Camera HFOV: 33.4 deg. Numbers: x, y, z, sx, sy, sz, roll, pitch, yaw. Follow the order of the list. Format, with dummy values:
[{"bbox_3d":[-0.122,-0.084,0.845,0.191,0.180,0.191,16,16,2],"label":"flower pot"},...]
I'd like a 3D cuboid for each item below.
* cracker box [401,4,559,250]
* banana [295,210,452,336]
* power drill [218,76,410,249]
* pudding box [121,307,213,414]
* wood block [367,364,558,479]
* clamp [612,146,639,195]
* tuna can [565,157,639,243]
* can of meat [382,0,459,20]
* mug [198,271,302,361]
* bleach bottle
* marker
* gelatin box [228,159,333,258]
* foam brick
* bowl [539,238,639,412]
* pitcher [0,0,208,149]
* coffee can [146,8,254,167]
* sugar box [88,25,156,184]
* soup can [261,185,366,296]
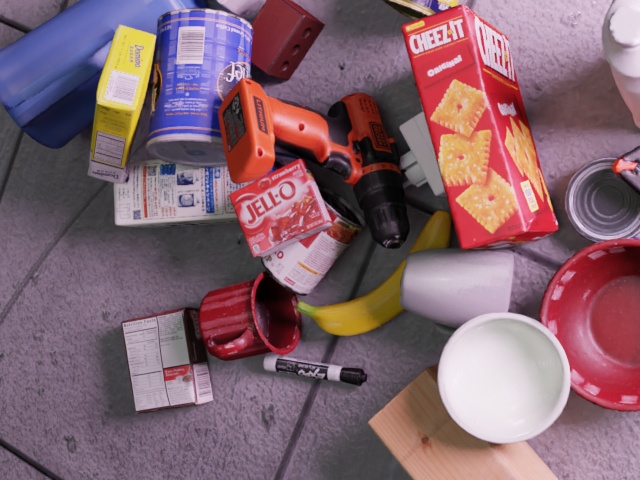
[{"bbox_3d":[0.158,-0.100,1.015,0.072,0.164,0.214,-16,84,22],"label":"cracker box"},{"bbox_3d":[0.069,0.047,1.118,0.198,0.037,0.069,-34,106,16],"label":"banana"},{"bbox_3d":[-0.002,-0.080,1.053,0.057,0.187,0.184,-46,46,40],"label":"power drill"},{"bbox_3d":[-0.179,0.141,1.244,0.090,0.039,0.113,-12,83,26],"label":"pudding box"},{"bbox_3d":[0.156,0.228,1.056,0.091,0.090,0.206,-46,72,19],"label":"wood block"},{"bbox_3d":[0.359,-0.068,0.973,0.171,0.039,0.120,15,88,5],"label":"clamp"},{"bbox_3d":[0.280,-0.037,1.028,0.086,0.033,0.086,0,90,25],"label":"tuna can"},{"bbox_3d":[0.111,-0.265,1.072,0.057,0.102,0.084,25,98,22],"label":"can of meat"},{"bbox_3d":[-0.083,0.092,1.159,0.082,0.117,0.093,-15,112,30],"label":"mug"},{"bbox_3d":[0.282,-0.152,0.908,0.068,0.250,0.102,0,90,25],"label":"bleach bottle"},{"bbox_3d":[-0.005,0.143,1.172,0.121,0.020,0.020,6,92,25],"label":"marker"},{"bbox_3d":[-0.042,-0.032,1.100,0.089,0.030,0.073,-25,80,15],"label":"gelatin box"},{"bbox_3d":[-0.044,-0.222,1.171,0.051,0.052,0.078,41,107,20],"label":"foam brick"},{"bbox_3d":[0.293,0.079,1.010,0.162,0.055,0.162,0,90,25],"label":"bowl"},{"bbox_3d":[-0.249,-0.214,1.217,0.243,0.144,0.149,-30,63,17],"label":"pitcher"},{"bbox_3d":[-0.124,-0.156,1.112,0.103,0.102,0.140,-3,78,25],"label":"coffee can"},{"bbox_3d":[-0.210,-0.138,1.126,0.048,0.176,0.093,14,66,-6],"label":"sugar box"},{"bbox_3d":[-0.008,0.001,1.145,0.068,0.068,0.102,44,107,19],"label":"soup can"}]
